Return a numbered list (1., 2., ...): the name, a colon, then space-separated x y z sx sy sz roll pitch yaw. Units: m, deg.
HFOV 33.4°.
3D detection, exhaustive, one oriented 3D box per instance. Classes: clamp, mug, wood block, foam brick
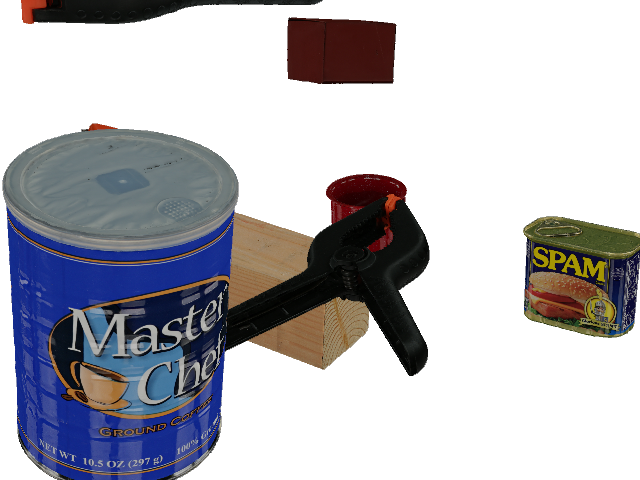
1. clamp: 0.014 0.028 0.793 0.165 0.036 0.209 0 31 17
2. mug: 0.061 -0.027 1.253 0.093 0.081 0.117 17 33 33
3. wood block: -0.061 0.042 1.072 0.206 0.091 0.090 18 32 27
4. clamp: -0.092 -0.154 0.615 0.171 0.039 0.120 -9 24 -24
5. foam brick: 0.018 -0.158 0.892 0.078 0.051 0.053 -6 16 -36

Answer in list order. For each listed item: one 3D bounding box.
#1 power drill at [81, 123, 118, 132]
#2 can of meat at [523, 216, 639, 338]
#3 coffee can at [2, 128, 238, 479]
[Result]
1. power drill: -0.179 0.017 0.840 0.057 0.188 0.185 16 25 -39
2. can of meat: 0.230 0.033 0.943 0.102 0.084 0.057 14 27 35
3. coffee can: -0.094 0.032 0.506 0.102 0.140 0.103 5 31 -3
